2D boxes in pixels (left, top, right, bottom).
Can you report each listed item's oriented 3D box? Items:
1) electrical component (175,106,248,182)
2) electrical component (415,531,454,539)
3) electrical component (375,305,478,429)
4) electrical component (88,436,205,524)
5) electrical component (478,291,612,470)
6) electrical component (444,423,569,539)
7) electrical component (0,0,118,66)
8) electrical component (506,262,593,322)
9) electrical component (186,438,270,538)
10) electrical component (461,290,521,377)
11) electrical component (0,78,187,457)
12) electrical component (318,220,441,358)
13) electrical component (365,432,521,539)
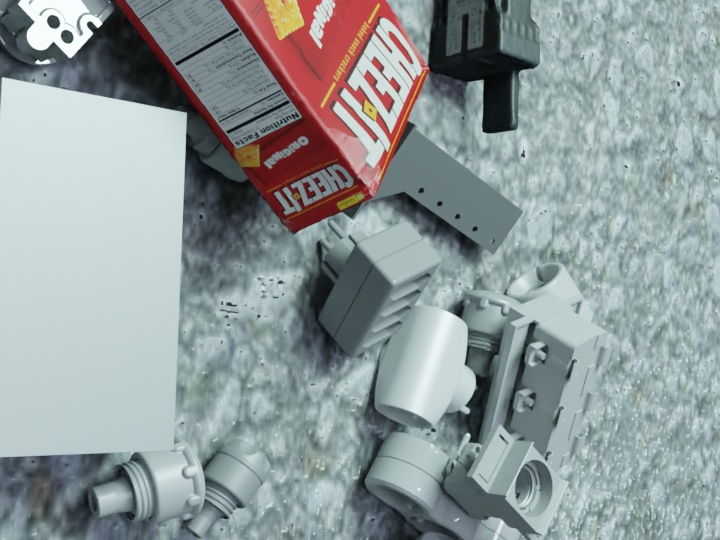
[{"bbox_3d":[-0.088,-0.081,0.661,0.061,0.035,0.035,30,69,-33],"label":"electrical component"},{"bbox_3d":[0.055,0.210,0.749,0.043,0.043,0.062,-64,154,-23],"label":"electrical component"},{"bbox_3d":[0.055,0.077,0.767,0.079,0.044,0.077,35,66,-34],"label":"electrical component"},{"bbox_3d":[-0.123,0.124,0.614,0.062,0.048,0.048,-11,94,-34],"label":"electrical component"},{"bbox_3d":[0.135,0.087,0.788,0.079,0.063,0.121,-18,128,-40],"label":"electrical component"},{"bbox_3d":[0.095,0.142,0.713,0.081,0.064,0.042,49,60,-26],"label":"electrical component"},{"bbox_3d":[-0.169,-0.138,0.582,0.048,0.055,0.066,48,60,-28],"label":"electrical component"},{"bbox_3d":[0.147,0.027,0.843,0.055,0.055,0.047,-43,110,-34],"label":"electrical component"},{"bbox_3d":[-0.083,0.134,0.653,0.035,0.035,0.061,50,61,-27],"label":"electrical component"},{"bbox_3d":[0.095,0.048,0.804,0.048,0.048,0.062,21,81,-38],"label":"electrical component"},{"bbox_3d":[-0.158,0.003,0.580,0.105,0.060,0.186,6,84,-40],"label":"electrical component"},{"bbox_3d":[0.000,0.000,0.712,0.047,0.083,0.075,-26,66,-38],"label":"electrical component"},{"bbox_3d":[0.069,0.153,0.769,0.138,0.052,0.073,44,61,-30],"label":"electrical component"}]
